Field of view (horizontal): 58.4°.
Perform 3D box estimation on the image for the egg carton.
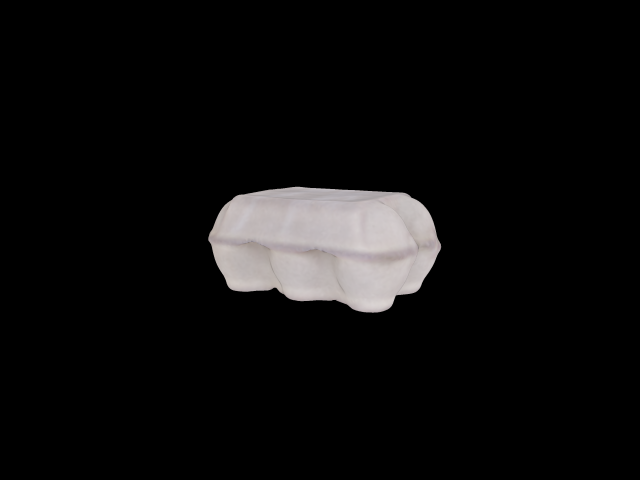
[{"bbox_3d":[0.004,0.001,0.400,0.149,0.069,0.107,5,11,28],"label":"egg carton"}]
